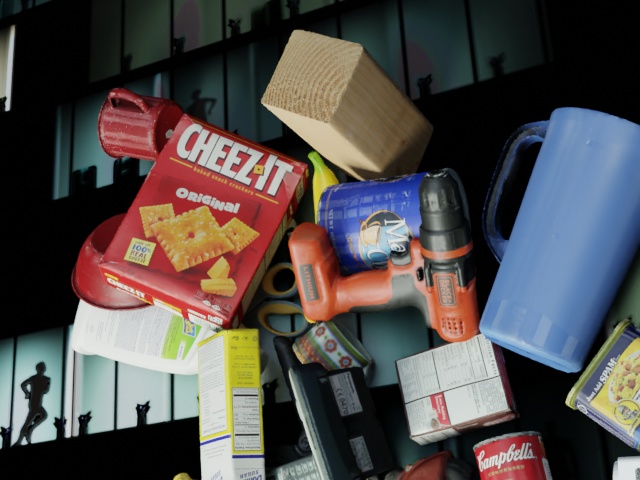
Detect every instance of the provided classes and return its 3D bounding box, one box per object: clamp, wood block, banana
[{"bbox_3d":[-0.008,0.209,1.156,0.210,0.036,0.164,22,93,30],"label":"clamp"},{"bbox_3d":[0.036,-0.136,1.162,0.091,0.205,0.090,20,82,32],"label":"wood block"},{"bbox_3d":[0.004,0.001,1.212,0.037,0.069,0.198,-15,69,39],"label":"banana"}]

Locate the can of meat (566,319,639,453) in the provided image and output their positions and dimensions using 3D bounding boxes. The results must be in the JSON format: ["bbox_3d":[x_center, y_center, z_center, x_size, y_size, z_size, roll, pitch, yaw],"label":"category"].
[{"bbox_3d":[0.299,0.140,1.011,0.084,0.057,0.102,36,91,31],"label":"can of meat"}]

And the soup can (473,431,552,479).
[{"bbox_3d":[0.191,0.243,1.025,0.069,0.068,0.102,-19,65,21],"label":"soup can"}]

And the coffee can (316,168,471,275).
[{"bbox_3d":[0.081,-0.018,1.157,0.140,0.102,0.103,-7,69,26],"label":"coffee can"}]

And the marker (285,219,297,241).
[{"bbox_3d":[-0.026,0.004,1.256,0.020,0.020,0.121,-33,60,14],"label":"marker"}]

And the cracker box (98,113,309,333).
[{"bbox_3d":[-0.129,-0.019,1.217,0.164,0.072,0.213,23,69,7],"label":"cracker box"}]

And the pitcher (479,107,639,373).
[{"bbox_3d":[0.241,-0.002,1.056,0.145,0.149,0.243,24,86,-11],"label":"pitcher"}]

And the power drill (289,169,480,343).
[{"bbox_3d":[0.065,0.018,1.085,0.188,0.057,0.184,-1,114,25],"label":"power drill"}]

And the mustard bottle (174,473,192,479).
[{"bbox_3d":[-0.119,0.330,1.153,0.096,0.058,0.192,-35,47,1],"label":"mustard bottle"}]

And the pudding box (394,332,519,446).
[{"bbox_3d":[0.140,0.153,1.102,0.114,0.039,0.090,-19,61,18],"label":"pudding box"}]

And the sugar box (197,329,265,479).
[{"bbox_3d":[-0.095,0.188,1.135,0.093,0.048,0.176,150,118,-60],"label":"sugar box"}]

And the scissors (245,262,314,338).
[{"bbox_3d":[-0.091,0.064,1.263,0.202,0.016,0.096,11,93,32],"label":"scissors"}]

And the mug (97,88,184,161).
[{"bbox_3d":[-0.229,-0.152,1.368,0.082,0.117,0.093,11,58,25],"label":"mug"}]

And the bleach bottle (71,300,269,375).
[{"bbox_3d":[-0.175,0.119,1.269,0.251,0.068,0.102,15,93,27],"label":"bleach bottle"}]

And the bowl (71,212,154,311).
[{"bbox_3d":[-0.226,0.014,1.288,0.162,0.055,0.162,-5,38,4],"label":"bowl"}]
